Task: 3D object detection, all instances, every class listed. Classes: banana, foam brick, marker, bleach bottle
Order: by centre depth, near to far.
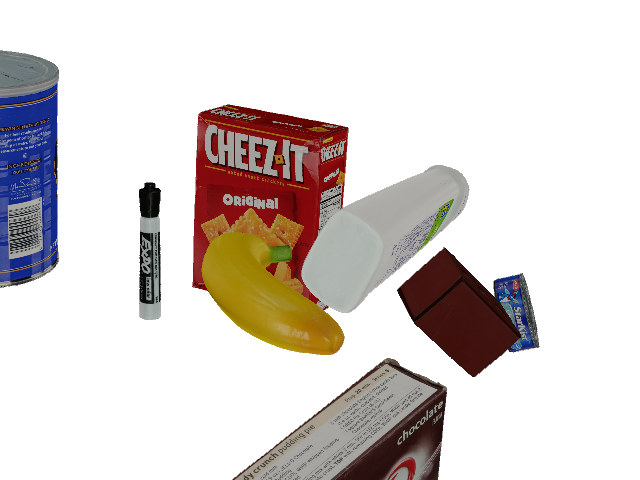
[{"bbox_3d":[-0.037,0.025,0.664,0.069,0.037,0.198,-4,17,-10],"label":"banana"},{"bbox_3d":[0.107,0.056,0.822,0.078,0.051,0.053,43,11,-27],"label":"foam brick"},{"bbox_3d":[-0.148,0.009,0.926,0.020,0.121,0.020,2,16,-1],"label":"marker"},{"bbox_3d":[0.083,-0.016,1.074,0.068,0.103,0.250,38,33,16],"label":"bleach bottle"}]

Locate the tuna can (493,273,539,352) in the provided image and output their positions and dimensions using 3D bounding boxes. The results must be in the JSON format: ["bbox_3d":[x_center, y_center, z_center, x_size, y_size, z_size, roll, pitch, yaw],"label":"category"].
[{"bbox_3d":[0.220,0.082,1.200,0.034,0.086,0.086,-13,-3,14],"label":"tuna can"}]

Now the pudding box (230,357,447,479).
[{"bbox_3d":[0.007,0.117,0.466,0.039,0.090,0.113,26,42,31],"label":"pudding box"}]

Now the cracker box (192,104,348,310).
[{"bbox_3d":[-0.061,-0.034,1.218,0.164,0.214,0.072,14,22,26],"label":"cracker box"}]

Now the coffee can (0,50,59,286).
[{"bbox_3d":[-0.232,-0.051,0.735,0.103,0.140,0.103,5,23,-2],"label":"coffee can"}]
